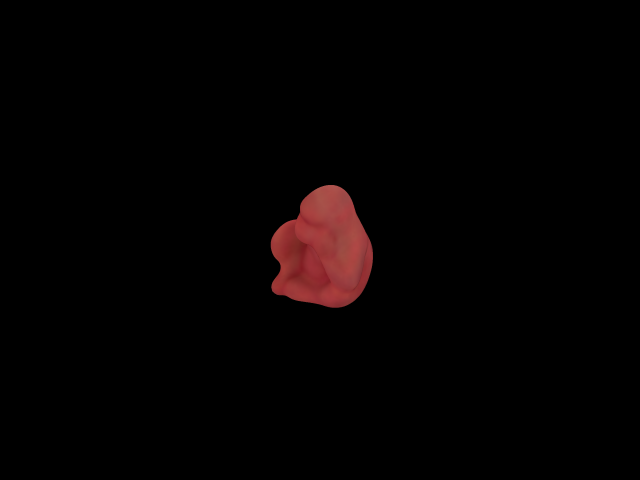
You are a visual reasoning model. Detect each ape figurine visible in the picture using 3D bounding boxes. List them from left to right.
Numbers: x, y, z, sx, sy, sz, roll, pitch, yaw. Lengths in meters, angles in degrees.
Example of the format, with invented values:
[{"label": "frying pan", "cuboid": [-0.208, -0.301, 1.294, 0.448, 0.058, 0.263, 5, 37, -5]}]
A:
[{"label": "ape figurine", "cuboid": [0.004, 0.001, 0.400, 0.076, 0.092, 0.077, -18, 44, -19]}]
